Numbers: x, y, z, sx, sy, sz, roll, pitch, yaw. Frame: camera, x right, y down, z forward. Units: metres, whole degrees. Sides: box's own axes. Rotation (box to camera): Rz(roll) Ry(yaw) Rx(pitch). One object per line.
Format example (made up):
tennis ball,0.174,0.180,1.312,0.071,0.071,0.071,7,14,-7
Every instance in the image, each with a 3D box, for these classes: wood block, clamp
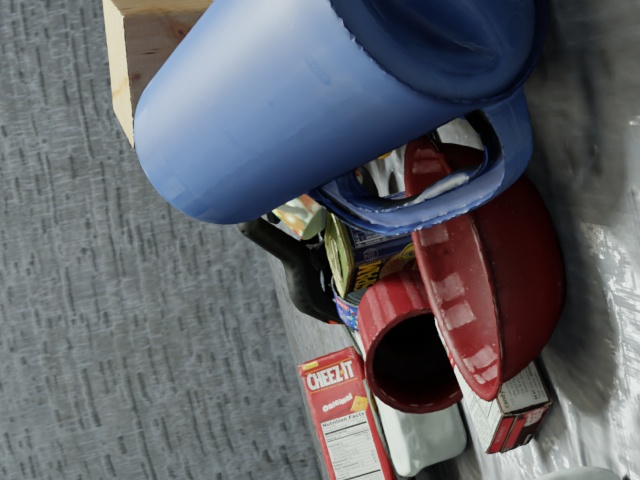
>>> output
wood block,-0.037,-0.129,0.736,0.091,0.205,0.090,-128,33,-59
clamp,-0.006,0.001,0.969,0.039,0.120,0.171,9,141,41

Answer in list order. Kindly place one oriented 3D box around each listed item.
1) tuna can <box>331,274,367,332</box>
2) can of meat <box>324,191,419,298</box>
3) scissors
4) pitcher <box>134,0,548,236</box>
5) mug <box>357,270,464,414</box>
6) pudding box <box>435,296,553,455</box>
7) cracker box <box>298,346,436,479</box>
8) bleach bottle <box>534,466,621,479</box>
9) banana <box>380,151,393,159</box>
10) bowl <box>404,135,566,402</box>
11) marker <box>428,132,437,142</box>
tuna can,0.055,0.044,0.934,0.086,0.086,0.034,-114,10,-54
can of meat,0.052,0.001,0.870,0.102,0.084,0.057,95,159,-70
scissors,0.013,0.072,1.097,0.096,0.016,0.202,75,171,-46
pitcher,-0.002,-0.081,0.566,0.243,0.144,0.149,-29,50,55
mug,0.078,0.065,0.829,0.081,0.093,0.117,-106,36,-64
pudding box,0.114,0.078,0.718,0.090,0.039,0.113,90,163,-63
cracker box,0.059,0.222,1.107,0.164,0.072,0.214,19,-127,-69
bleach bottle,0.142,0.208,0.674,0.251,0.068,0.102,88,168,-72
banana,0.028,-0.155,0.855,0.037,0.069,0.198,-30,77,39
bowl,0.099,0.010,0.622,0.162,0.055,0.162,166,90,-83
marker,0.066,-0.105,0.806,0.020,0.020,0.121,88,166,-62
